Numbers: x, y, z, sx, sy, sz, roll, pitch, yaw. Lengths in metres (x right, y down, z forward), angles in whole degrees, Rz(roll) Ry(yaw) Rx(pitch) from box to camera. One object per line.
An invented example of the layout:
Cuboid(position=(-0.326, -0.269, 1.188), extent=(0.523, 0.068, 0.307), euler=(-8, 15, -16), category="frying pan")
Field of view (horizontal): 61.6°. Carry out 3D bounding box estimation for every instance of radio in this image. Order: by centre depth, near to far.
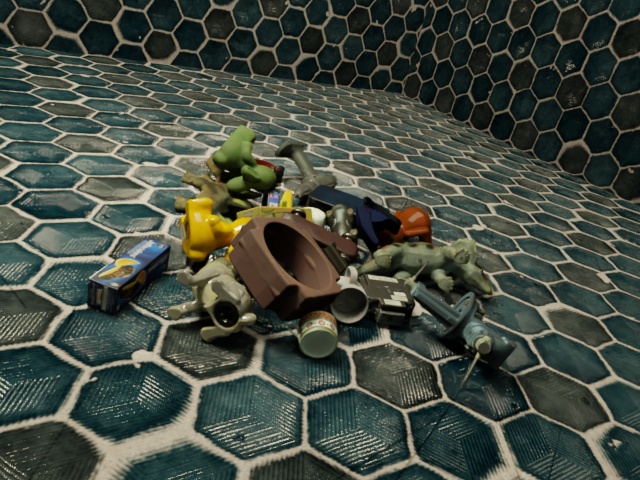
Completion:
Cuboid(position=(0.076, -0.081, 1.566), extent=(0.230, 0.073, 0.131), euler=(21, 27, 15), category="radio")

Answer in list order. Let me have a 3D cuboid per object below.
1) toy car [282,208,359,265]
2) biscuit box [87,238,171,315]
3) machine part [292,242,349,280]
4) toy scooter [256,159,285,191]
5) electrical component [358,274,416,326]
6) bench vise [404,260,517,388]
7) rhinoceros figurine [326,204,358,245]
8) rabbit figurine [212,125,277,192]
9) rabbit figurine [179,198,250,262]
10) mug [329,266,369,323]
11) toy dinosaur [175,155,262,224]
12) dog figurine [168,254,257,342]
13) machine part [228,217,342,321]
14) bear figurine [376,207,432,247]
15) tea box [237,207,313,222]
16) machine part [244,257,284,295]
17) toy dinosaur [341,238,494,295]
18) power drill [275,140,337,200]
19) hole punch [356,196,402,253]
Cuboid(position=(-0.003, -0.004, 1.267), extent=(0.202, 0.053, 0.089), euler=(24, 50, -9), category="toy car")
Cuboid(position=(-0.367, 0.064, 1.047), extent=(0.059, 0.062, 0.203), euler=(19, 26, 6), category="biscuit box")
Cuboid(position=(-0.001, 0.067, 1.192), extent=(0.139, 0.084, 0.039), euler=(-31, 6, -26), category="machine part")
Cuboid(position=(-0.190, -0.211, 1.681), extent=(0.135, 0.075, 0.184), euler=(16, 22, 1), category="toy scooter")
Cuboid(position=(0.142, 0.134, 1.185), extent=(0.115, 0.058, 0.134), euler=(8, 27, -10), category="electrical component")
Cuboid(position=(0.274, 0.161, 1.104), extent=(0.241, 0.128, 0.223), euler=(37, 21, 4), category="bench vise")
Cuboid(position=(0.061, -0.028, 1.413), extent=(0.073, 0.111, 0.190), euler=(-13, 41, 3), category="rhinoceros figurine")
Cuboid(position=(-0.185, -0.192, 1.398), extent=(0.170, 0.121, 0.159), euler=(39, 29, -12), category="rabbit figurine")
Cuboid(position=(-0.208, -0.011, 1.178), extent=(0.173, 0.121, 0.162), euler=(-2, 53, -33), category="rabbit figurine")
Cuboid(position=(0.055, 0.107, 1.146), extent=(0.081, 0.109, 0.107), euler=(3, 15, -8), category="mug")
Cuboid(position=(-0.267, -0.103, 1.392), extent=(0.199, 0.105, 0.471), euler=(22, 37, 4), category="toy dinosaur")
Cuboid(position=(-0.174, 0.098, 1.030), extent=(0.172, 0.121, 0.190), euler=(32, 20, 8), category="dog figurine")
Cuboid(position=(-0.067, 0.055, 1.051), extent=(0.201, 0.087, 0.201), euler=(55, 25, 18), category="machine part")
Cuboid(position=(0.221, -0.010, 1.485), extent=(0.120, 0.131, 0.196), euler=(31, 48, 33), category="bear figurine")
Cuboid(position=(-0.109, -0.042, 1.327), extent=(0.098, 0.068, 0.169), euler=(-11, -8, 43), category="tea box")
Cuboid(position=(-0.117, 0.055, 1.183), extent=(0.079, 0.079, 0.243), euler=(13, 26, -4), category="machine part")
Cuboid(position=(0.239, 0.056, 1.338), extent=(0.405, 0.131, 0.192), euler=(5, 9, 3), category="toy dinosaur")
Cuboid(position=(-0.052, -0.218, 1.698), extent=(0.207, 0.086, 0.232), euler=(50, 31, 18), category="power drill")
Cuboid(position=(0.131, -0.034, 1.347), extent=(0.116, 0.092, 0.142), euler=(40, -7, 13), category="hole punch")
